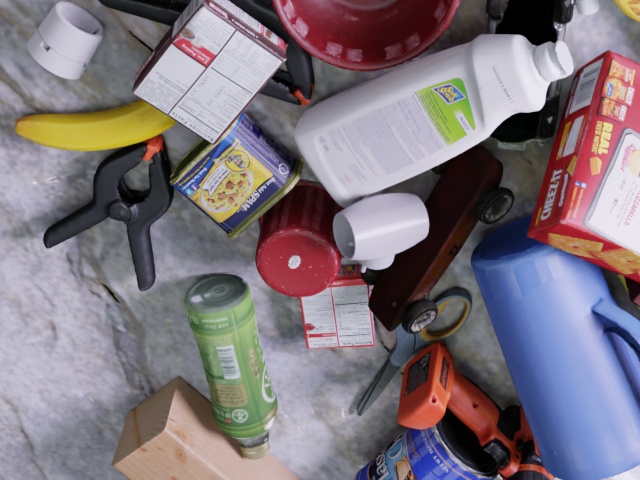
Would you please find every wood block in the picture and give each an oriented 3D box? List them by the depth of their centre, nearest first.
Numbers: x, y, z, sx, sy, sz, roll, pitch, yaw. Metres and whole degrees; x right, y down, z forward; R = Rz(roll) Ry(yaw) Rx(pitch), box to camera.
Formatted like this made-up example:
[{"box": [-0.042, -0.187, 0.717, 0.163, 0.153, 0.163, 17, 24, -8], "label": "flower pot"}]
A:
[{"box": [-0.123, 0.265, 1.210, 0.090, 0.090, 0.206, -36, 113, 25], "label": "wood block"}]

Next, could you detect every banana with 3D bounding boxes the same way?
[{"box": [-0.190, -0.119, 1.001, 0.198, 0.037, 0.069, -19, 120, 20], "label": "banana"}]

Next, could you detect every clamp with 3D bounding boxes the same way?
[{"box": [-0.086, -0.194, 0.943, 0.165, 0.036, 0.210, -23, 122, 28], "label": "clamp"}, {"box": [-0.204, -0.033, 1.057, 0.120, 0.039, 0.172, 15, 118, -11], "label": "clamp"}]

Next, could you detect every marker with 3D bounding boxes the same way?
[{"box": [0.215, -0.243, 0.883, 0.020, 0.020, 0.121, -10, 130, 12], "label": "marker"}]

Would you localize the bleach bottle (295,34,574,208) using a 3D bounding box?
[{"box": [0.102, -0.108, 0.920, 0.251, 0.068, 0.102, -17, 121, 37], "label": "bleach bottle"}]

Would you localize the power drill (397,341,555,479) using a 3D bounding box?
[{"box": [0.165, 0.204, 1.091, 0.187, 0.184, 0.057, 40, 119, -15], "label": "power drill"}]

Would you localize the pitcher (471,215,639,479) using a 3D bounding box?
[{"box": [0.244, 0.100, 1.024, 0.149, 0.145, 0.243, -22, 106, 12], "label": "pitcher"}]

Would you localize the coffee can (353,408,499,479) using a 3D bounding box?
[{"box": [0.117, 0.256, 1.173, 0.102, 0.102, 0.140, 33, 119, -15], "label": "coffee can"}]

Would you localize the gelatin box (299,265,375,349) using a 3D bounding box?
[{"box": [0.018, 0.070, 1.108, 0.073, 0.030, 0.089, -4, 122, 6], "label": "gelatin box"}]

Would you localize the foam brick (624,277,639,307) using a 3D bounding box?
[{"box": [0.331, 0.047, 0.994, 0.078, 0.053, 0.051, 34, 119, -12], "label": "foam brick"}]

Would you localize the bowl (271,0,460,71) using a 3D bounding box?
[{"box": [0.039, -0.227, 0.899, 0.162, 0.055, 0.162, 3, 123, 4], "label": "bowl"}]

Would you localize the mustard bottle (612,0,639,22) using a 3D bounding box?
[{"box": [0.292, -0.217, 0.880, 0.191, 0.058, 0.096, 38, 117, -18], "label": "mustard bottle"}]

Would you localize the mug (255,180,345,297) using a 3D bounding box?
[{"box": [-0.007, 0.001, 1.034, 0.117, 0.081, 0.093, -2, 122, 7], "label": "mug"}]

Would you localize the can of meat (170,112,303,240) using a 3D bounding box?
[{"box": [-0.081, -0.064, 1.015, 0.084, 0.057, 0.102, 41, 117, -18], "label": "can of meat"}]

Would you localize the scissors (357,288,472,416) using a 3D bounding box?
[{"box": [0.075, 0.108, 1.135, 0.096, 0.016, 0.202, 39, 118, -16], "label": "scissors"}]

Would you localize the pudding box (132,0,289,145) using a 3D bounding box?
[{"box": [-0.096, -0.149, 0.925, 0.090, 0.039, 0.114, 32, 122, -22], "label": "pudding box"}]

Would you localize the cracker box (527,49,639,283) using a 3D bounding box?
[{"box": [0.304, -0.044, 0.927, 0.213, 0.164, 0.072, 21, 165, -12], "label": "cracker box"}]

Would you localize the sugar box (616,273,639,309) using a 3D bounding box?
[{"box": [0.338, 0.022, 1.036, 0.093, 0.048, 0.176, -30, 116, 22], "label": "sugar box"}]
